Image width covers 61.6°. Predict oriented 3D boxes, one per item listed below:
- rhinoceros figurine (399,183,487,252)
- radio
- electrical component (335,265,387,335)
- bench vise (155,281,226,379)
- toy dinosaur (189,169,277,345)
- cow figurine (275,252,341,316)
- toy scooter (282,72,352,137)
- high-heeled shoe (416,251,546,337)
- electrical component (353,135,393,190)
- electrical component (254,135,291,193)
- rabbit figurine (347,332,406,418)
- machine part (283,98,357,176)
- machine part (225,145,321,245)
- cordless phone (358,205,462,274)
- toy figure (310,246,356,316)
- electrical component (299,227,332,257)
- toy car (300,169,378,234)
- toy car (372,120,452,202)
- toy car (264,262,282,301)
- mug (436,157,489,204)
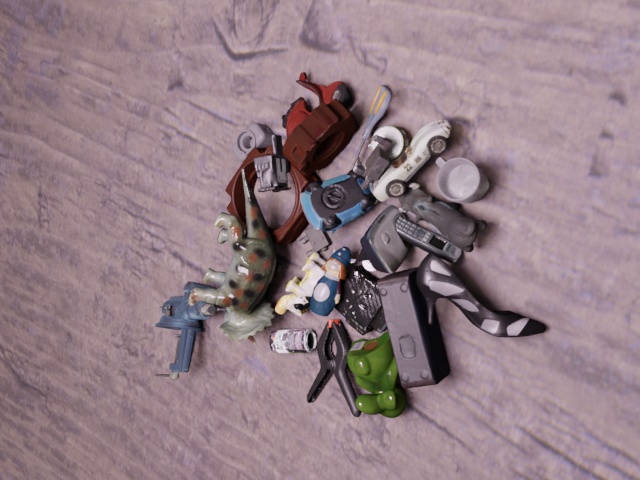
[{"bbox_3d":[0.232,-0.045,1.052,0.191,0.112,0.073,42,117,41],"label":"rhinoceros figurine"},{"bbox_3d":[0.188,0.174,1.078,0.073,0.131,0.229,-17,85,26],"label":"radio"},{"bbox_3d":[0.103,0.136,1.164,0.134,0.058,0.114,37,111,22],"label":"electrical component"},{"bbox_3d":[-0.335,0.230,1.355,0.224,0.128,0.240,-3,74,36],"label":"bench vise"},{"bbox_3d":[-0.162,0.063,1.198,0.192,0.131,0.404,21,107,0],"label":"toy dinosaur"},{"bbox_3d":[-0.028,0.119,1.226,0.098,0.068,0.167,36,111,-2],"label":"cow figurine"},{"bbox_3d":[-0.026,-0.296,1.199,0.135,0.075,0.184,48,109,17],"label":"toy scooter"},{"bbox_3d":[0.306,0.102,1.022,0.249,0.086,0.145,5,95,4],"label":"high-heeled shoe"},{"bbox_3d":[0.106,-0.161,1.082,0.045,0.078,0.102,26,129,-13],"label":"electrical component"},{"bbox_3d":[-0.103,-0.162,1.150,0.048,0.075,0.119,-7,94,28],"label":"electrical component"},{"bbox_3d":[0.135,0.297,1.117,0.121,0.159,0.170,-22,98,18],"label":"rabbit figurine"},{"bbox_3d":[0.004,-0.212,1.131,0.056,0.179,0.179,46,112,14],"label":"machine part"},{"bbox_3d":[-0.109,-0.102,1.247,0.202,0.087,0.201,46,112,20],"label":"machine part"},{"bbox_3d":[0.182,0.021,1.073,0.184,0.146,0.088,25,132,15],"label":"cordless phone"},{"bbox_3d":[0.026,0.086,1.147,0.064,0.058,0.154,21,97,1],"label":"toy figure"},{"bbox_3d":[-0.003,-0.004,1.231,0.094,0.021,0.063,-34,77,24],"label":"electrical component"},{"bbox_3d":[0.043,-0.081,1.155,0.162,0.103,0.109,-25,78,-2],"label":"toy car"},{"bbox_3d":[0.179,-0.157,1.057,0.056,0.073,0.201,37,113,-14],"label":"toy car"},{"bbox_3d":[-0.149,0.120,1.298,0.089,0.053,0.202,19,106,22],"label":"toy car"},{"bbox_3d":[0.272,-0.114,1.031,0.110,0.107,0.080,44,109,30],"label":"mug"}]
